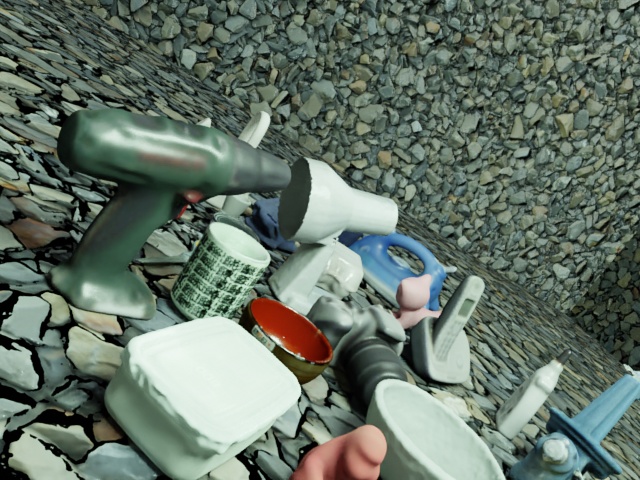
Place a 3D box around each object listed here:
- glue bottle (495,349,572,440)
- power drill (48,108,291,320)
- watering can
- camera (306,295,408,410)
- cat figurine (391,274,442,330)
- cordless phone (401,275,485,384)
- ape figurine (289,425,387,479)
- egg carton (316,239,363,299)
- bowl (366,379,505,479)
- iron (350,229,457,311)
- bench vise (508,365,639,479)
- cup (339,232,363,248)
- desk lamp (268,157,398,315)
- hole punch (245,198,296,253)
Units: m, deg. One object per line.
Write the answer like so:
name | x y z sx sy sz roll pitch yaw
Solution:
glue bottle | 0.355 0.247 0.942 0.037 0.173 0.078 37 13 10
power drill | -0.159 -0.027 0.566 0.231 0.208 0.075 21 19 -47
watering can | -0.161 -0.162 1.081 0.174 0.194 0.100 22 18 -43
camera | 0.057 0.143 0.735 0.143 0.100 0.136 29 14 -23
cat figurine | 0.188 0.124 1.094 0.128 0.117 0.067 32 13 -12
cordless phone | 0.235 0.150 0.966 0.148 0.185 0.094 20 19 -48
ape figurine | 0.020 0.194 0.480 0.078 0.092 0.076 31 13 -13
egg carton | 0.026 0.050 1.064 0.107 0.069 0.150 33 13 -9
bowl | 0.107 0.231 0.605 0.167 0.074 0.167 33 13 -8
iron | 0.172 0.049 1.269 0.257 0.141 0.119 40 14 23
bench vise | 0.376 0.275 0.790 0.121 0.219 0.208 39 14 19
cup | 0.024 -0.011 1.222 0.118 0.095 0.091 23 17 -42
desk lamp | 0.008 0.003 0.864 0.204 0.213 0.117 27 15 -30
hole punch | -0.071 -0.037 1.086 0.101 0.091 0.108 20 19 -48
